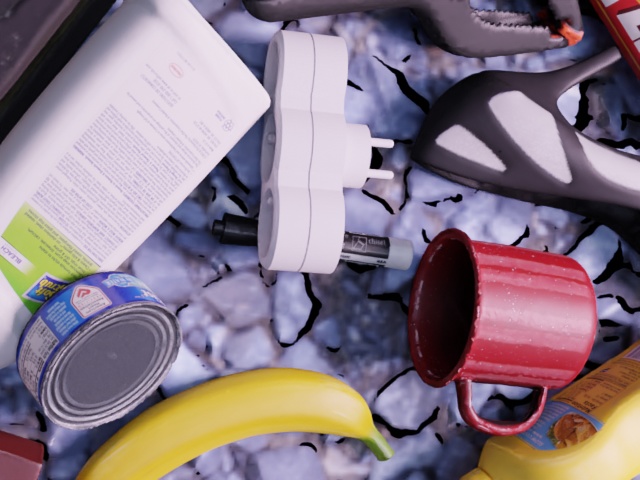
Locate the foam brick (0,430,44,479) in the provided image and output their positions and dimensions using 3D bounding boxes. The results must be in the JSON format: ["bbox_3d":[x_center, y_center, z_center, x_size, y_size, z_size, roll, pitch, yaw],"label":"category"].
[{"bbox_3d":[-0.195,0.128,0.580,0.078,0.051,0.053,22,86,-13],"label":"foam brick"}]

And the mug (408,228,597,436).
[{"bbox_3d":[0.107,0.055,0.623,0.081,0.093,0.117,8,70,-18],"label":"mug"}]

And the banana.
[{"bbox_3d":[-0.053,0.113,0.617,0.197,0.037,0.069,-9,86,-12],"label":"banana"}]

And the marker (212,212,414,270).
[{"bbox_3d":[-0.004,0.001,0.635,0.121,0.020,0.020,8,90,-12],"label":"marker"}]

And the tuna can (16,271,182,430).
[{"bbox_3d":[-0.120,0.059,0.579,0.086,0.086,0.034,-42,56,-8],"label":"tuna can"}]

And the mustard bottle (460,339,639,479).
[{"bbox_3d":[0.157,0.120,0.635,0.191,0.096,0.058,-30,99,-10],"label":"mustard bottle"}]

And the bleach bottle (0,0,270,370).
[{"bbox_3d":[-0.145,-0.020,0.574,0.251,0.068,0.102,-47,121,-6],"label":"bleach bottle"}]

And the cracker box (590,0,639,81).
[{"bbox_3d":[0.268,-0.155,0.592,0.164,0.214,0.072,56,44,-8],"label":"cracker box"}]

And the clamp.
[{"bbox_3d":[0.067,-0.154,0.606,0.209,0.036,0.165,29,111,-37],"label":"clamp"}]
